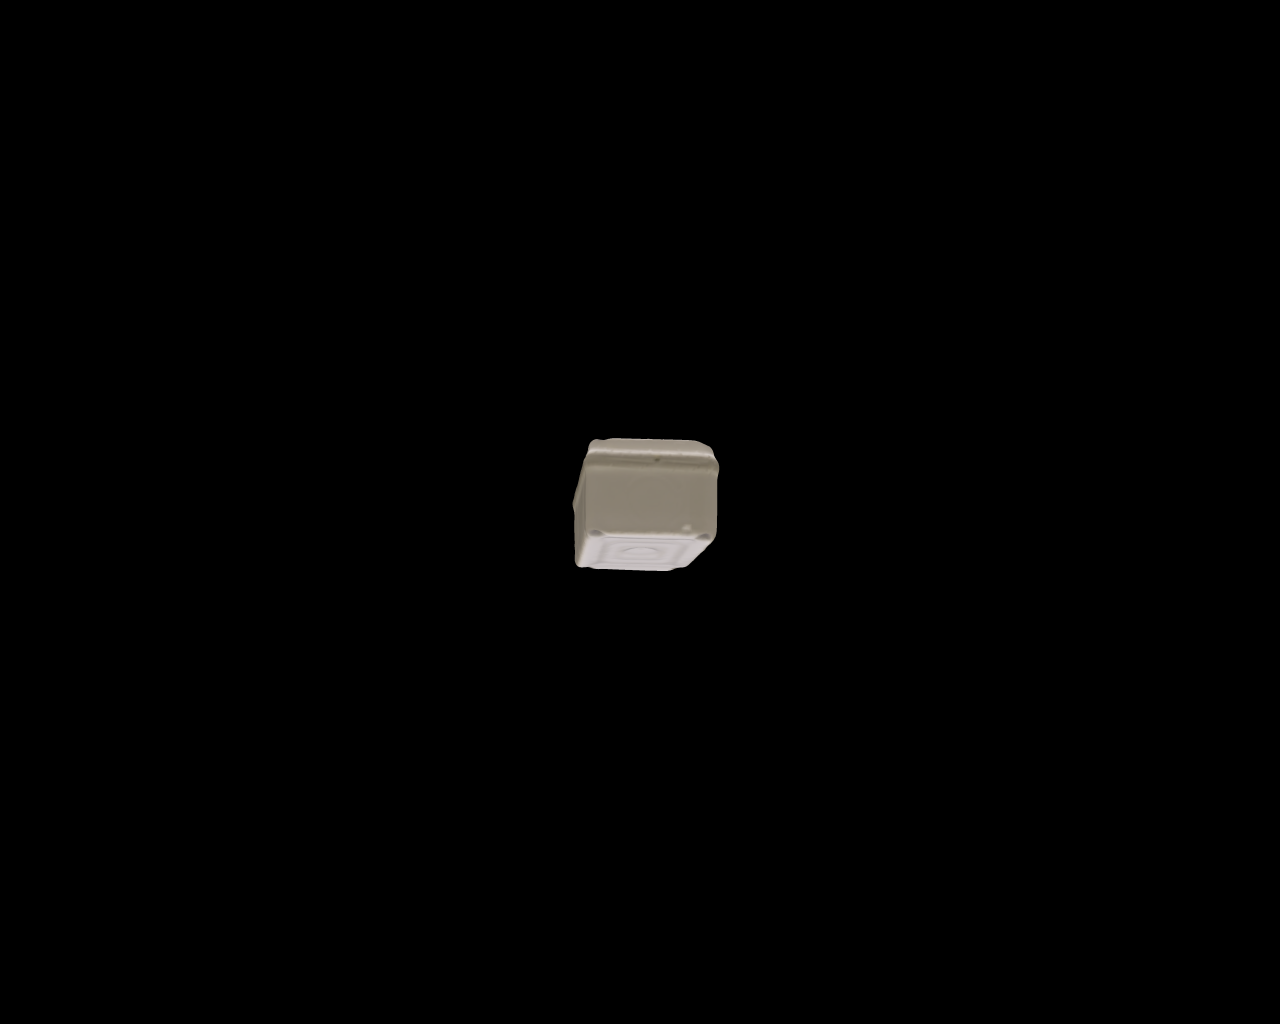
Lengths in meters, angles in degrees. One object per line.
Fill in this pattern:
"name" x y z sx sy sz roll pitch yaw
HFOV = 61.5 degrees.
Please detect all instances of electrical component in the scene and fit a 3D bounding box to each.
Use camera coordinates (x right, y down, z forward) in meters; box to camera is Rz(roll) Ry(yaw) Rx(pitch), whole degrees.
"electrical component" 0.001 -0.003 0.650 0.078 0.057 0.113 2 -13 -7
